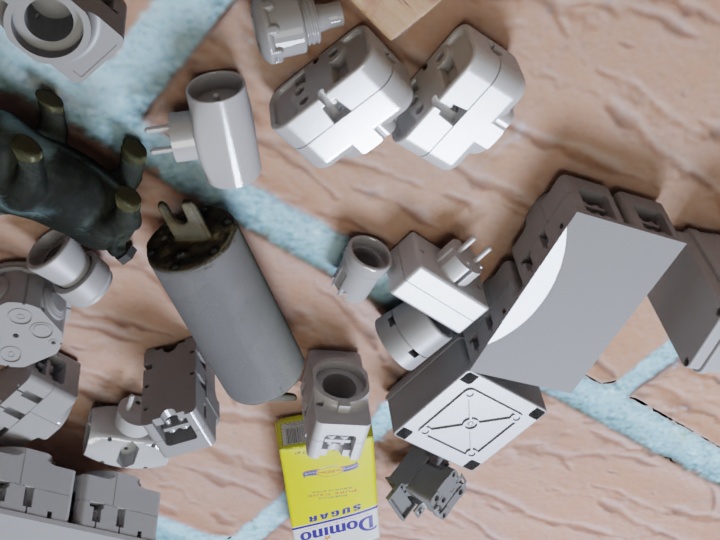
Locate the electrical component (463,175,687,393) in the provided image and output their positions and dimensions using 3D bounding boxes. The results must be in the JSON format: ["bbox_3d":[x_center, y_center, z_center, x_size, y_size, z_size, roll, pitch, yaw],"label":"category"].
[{"bbox_3d":[0.177,0.014,0.927,0.105,0.060,0.186,14,128,-20],"label":"electrical component"}]

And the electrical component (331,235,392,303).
[{"bbox_3d":[0.000,0.000,0.903,0.040,0.040,0.046,14,133,-20],"label":"electrical component"}]

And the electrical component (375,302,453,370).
[{"bbox_3d":[0.048,0.053,0.947,0.047,0.055,0.055,-37,127,18],"label":"electrical component"}]

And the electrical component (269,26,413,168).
[{"bbox_3d":[-0.011,-0.122,0.783,0.095,0.053,0.059,-35,127,21],"label":"electrical component"}]

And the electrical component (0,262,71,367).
[{"bbox_3d":[-0.280,0.037,0.884,0.080,0.051,0.080,-4,132,-5],"label":"electrical component"}]

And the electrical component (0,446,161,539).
[{"bbox_3d":[-0.291,0.216,0.998,0.105,0.060,0.186,-20,147,39],"label":"electrical component"}]

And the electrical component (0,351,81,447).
[{"bbox_3d":[-0.291,0.113,0.951,0.089,0.050,0.056,-39,125,23],"label":"electrical component"}]

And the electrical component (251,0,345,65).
[{"bbox_3d":[-0.042,-0.171,0.743,0.062,0.048,0.048,-14,132,-6],"label":"electrical component"}]

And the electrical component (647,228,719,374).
[{"bbox_3d":[0.300,0.027,0.923,0.057,0.113,0.078,6,130,-17],"label":"electrical component"}]

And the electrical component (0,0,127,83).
[{"bbox_3d":[-0.203,-0.173,0.708,0.050,0.055,0.089,-35,127,21],"label":"electrical component"}]

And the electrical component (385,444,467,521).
[{"bbox_3d":[0.068,0.214,1.076,0.081,0.064,0.042,-50,134,-21],"label":"electrical component"}]

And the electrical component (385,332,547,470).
[{"bbox_3d":[0.100,0.125,1.017,0.109,0.056,0.109,29,121,-29],"label":"electrical component"}]

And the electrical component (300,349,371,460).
[{"bbox_3d":[-0.022,0.118,0.969,0.050,0.089,0.055,5,130,-13],"label":"electrical component"}]

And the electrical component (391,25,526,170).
[{"bbox_3d":[0.074,-0.124,0.795,0.059,0.053,0.095,27,122,-28],"label":"electrical component"}]

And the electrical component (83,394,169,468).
[{"bbox_3d":[-0.210,0.143,0.994,0.077,0.043,0.079,12,128,-18],"label":"electrical component"}]

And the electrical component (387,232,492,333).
[{"bbox_3d":[0.077,0.000,0.909,0.083,0.047,0.076,31,120,-30],"label":"electrical component"}]

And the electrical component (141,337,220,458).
[{"bbox_3d":[-0.157,0.114,0.945,0.050,0.089,0.055,-16,131,6],"label":"electrical component"}]

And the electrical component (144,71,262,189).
[{"bbox_3d":[-0.118,-0.100,0.793,0.079,0.044,0.077,-8,131,-1],"label":"electrical component"}]

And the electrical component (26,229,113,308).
[{"bbox_3d":[-0.232,-0.002,0.862,0.045,0.045,0.055,-28,130,15],"label":"electrical component"}]
